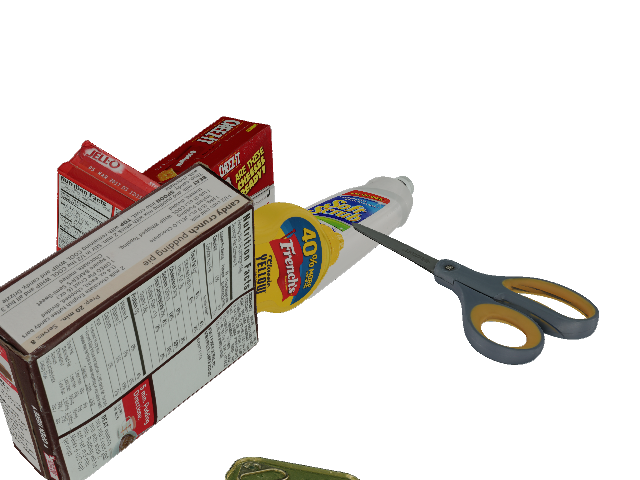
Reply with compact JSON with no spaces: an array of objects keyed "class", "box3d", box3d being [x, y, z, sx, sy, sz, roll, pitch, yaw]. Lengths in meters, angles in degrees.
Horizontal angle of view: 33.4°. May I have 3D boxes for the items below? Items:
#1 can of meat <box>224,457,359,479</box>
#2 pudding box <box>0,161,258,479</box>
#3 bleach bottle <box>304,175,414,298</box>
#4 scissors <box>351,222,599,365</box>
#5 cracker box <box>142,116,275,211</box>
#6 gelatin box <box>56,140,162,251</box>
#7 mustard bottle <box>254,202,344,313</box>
[{"class":"can of meat","box3d":[-0.024,0.220,0.814,0.102,0.084,0.057,8,14,10]},{"class":"pudding box","box3d":[-0.075,0.034,0.426,0.039,0.090,0.113,32,53,28]},{"class":"bleach bottle","box3d":[0.027,-0.021,1.290,0.103,0.068,0.250,22,38,30]},{"class":"scissors","box3d":[0.085,0.034,0.722,0.202,0.016,0.096,17,35,28]},{"class":"cracker box","box3d":[-0.115,-0.001,1.132,0.072,0.214,0.164,13,35,25]},{"class":"gelatin box","box3d":[-0.116,-0.008,0.624,0.073,0.030,0.089,31,-36,7]},{"class":"mustard bottle","box3d":[-0.045,0.018,0.918,0.058,0.096,0.191,12,18,38]}]
